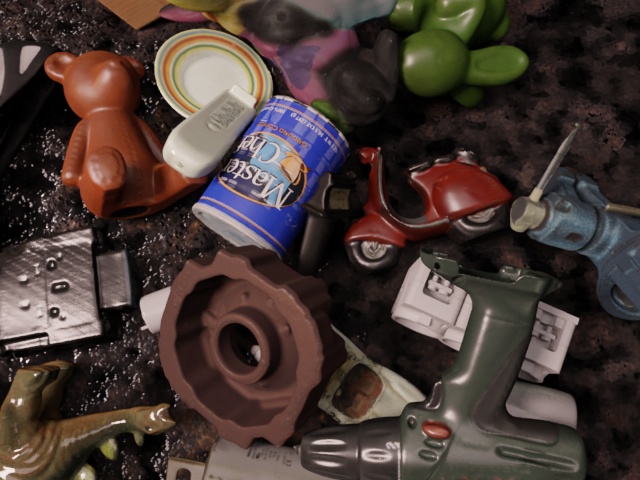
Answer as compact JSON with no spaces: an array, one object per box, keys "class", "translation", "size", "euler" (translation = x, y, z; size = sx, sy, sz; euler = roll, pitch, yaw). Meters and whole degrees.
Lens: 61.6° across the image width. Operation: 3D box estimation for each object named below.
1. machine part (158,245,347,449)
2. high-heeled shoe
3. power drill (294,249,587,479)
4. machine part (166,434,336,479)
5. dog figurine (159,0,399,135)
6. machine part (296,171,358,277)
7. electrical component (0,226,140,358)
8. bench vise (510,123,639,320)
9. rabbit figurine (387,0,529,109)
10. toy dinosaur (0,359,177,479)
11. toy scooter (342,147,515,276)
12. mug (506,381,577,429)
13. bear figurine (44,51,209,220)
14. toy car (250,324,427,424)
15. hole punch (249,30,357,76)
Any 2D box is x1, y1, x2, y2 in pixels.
[{"class":"machine part","translation":[-0.064,0.092,0.481],"size":[0.180,0.056,0.179],"euler":[5,100,28]},{"class":"high-heeled shoe","translation":[-0.322,-0.097,0.562],"size":[0.145,0.086,0.249],"euler":[-18,74,-7]},{"class":"power drill","translation":[0.103,0.113,0.441],"size":[0.232,0.086,0.207],"euler":[9,89,8]},{"class":"machine part","translation":[-0.020,0.230,0.490],"size":[0.243,0.079,0.079],"euler":[12,76,2]},{"class":"dog figurine","translation":[-0.041,-0.199,0.526],"size":[0.219,0.109,0.191],"euler":[-5,105,-18]},{"class":"machine part","translation":[-0.001,-0.002,0.529],"size":[0.039,0.084,0.138],"euler":[22,105,15]},{"class":"electrical component","translation":[-0.252,0.051,0.540],"size":[0.134,0.058,0.115],"euler":[-12,79,-4]},{"class":"bench vise","translation":[0.293,0.027,0.492],"size":[0.223,0.129,0.241],"euler":[24,33,-22]},{"class":"rabbit figurine","translation":[0.136,-0.211,0.586],"size":[0.159,0.121,0.170],"euler":[35,61,-15]},{"class":"toy dinosaur","translation":[-0.350,0.232,0.471],"size":[0.472,0.105,0.198],"euler":[-15,80,0]},{"class":"toy scooter","translation":[0.104,-0.049,0.565],"size":[0.184,0.075,0.135],"euler":[-17,76,-1]},{"class":"mug","translation":[0.172,0.180,0.512],"size":[0.107,0.080,0.109],"euler":[19,87,13]},{"class":"bear figurine","translation":[-0.205,-0.125,0.554],"size":[0.120,0.132,0.196],"euler":[-5,78,-37]},{"class":"toy car","translation":[0.024,0.139,0.524],"size":[0.202,0.056,0.073],"euler":[36,78,7]},{"class":"hole punch","translation":[-0.032,-0.260,0.617],"size":[0.142,0.092,0.115],"euler":[-41,111,-13]}]
